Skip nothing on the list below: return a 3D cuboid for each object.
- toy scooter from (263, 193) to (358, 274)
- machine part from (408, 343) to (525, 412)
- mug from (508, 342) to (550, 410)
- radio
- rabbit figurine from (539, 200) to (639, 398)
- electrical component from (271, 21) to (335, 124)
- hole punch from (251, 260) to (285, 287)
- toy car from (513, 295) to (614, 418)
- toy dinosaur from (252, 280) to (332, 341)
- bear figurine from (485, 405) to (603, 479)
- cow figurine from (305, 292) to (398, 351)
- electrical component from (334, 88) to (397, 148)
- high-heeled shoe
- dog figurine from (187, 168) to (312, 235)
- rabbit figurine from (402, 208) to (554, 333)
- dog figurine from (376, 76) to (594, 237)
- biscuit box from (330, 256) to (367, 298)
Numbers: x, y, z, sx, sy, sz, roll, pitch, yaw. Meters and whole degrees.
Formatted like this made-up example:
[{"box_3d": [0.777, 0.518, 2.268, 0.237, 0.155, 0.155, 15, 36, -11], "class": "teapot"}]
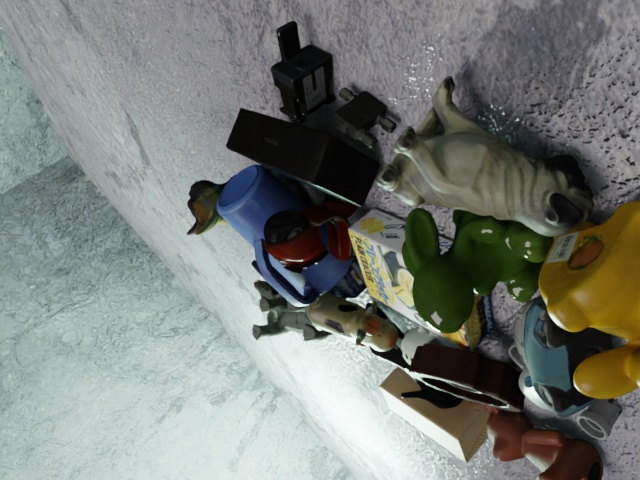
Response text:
[{"box_3d": [-0.002, -0.003, 0.866, 0.075, 0.184, 0.135, 27, 142, 50], "class": "toy scooter"}, {"box_3d": [0.230, 0.212, 0.837, 0.179, 0.056, 0.179, 17, 163, 5], "class": "machine part"}, {"box_3d": [0.302, 0.184, 0.728, 0.110, 0.081, 0.107, 36, 162, 20], "class": "mug"}, {"box_3d": [-0.028, -0.126, 0.805, 0.131, 0.073, 0.230, 19, -172, -44], "class": "radio"}, {"box_3d": [0.299, 0.070, 0.497, 0.173, 0.162, 0.122, 37, 148, -14], "class": "rabbit figurine"}, {"box_3d": [-0.023, -0.225, 0.716, 0.048, 0.075, 0.119, 38, 151, 29], "class": "electrical component"}, {"box_3d": [-0.070, 0.077, 1.112, 0.142, 0.092, 0.115, 30, 148, 42], "class": "hole punch"}, {"box_3d": [0.280, 0.120, 0.638, 0.103, 0.109, 0.161, 31, 147, 62], "class": "toy car"}, {"box_3d": [-0.025, 0.178, 1.282, 0.405, 0.192, 0.131, 3, 96, 44], "class": "toy dinosaur"}, {"box_3d": [0.334, 0.342, 0.857, 0.196, 0.132, 0.120, 10, 129, 50], "class": "bear figurine"}, {"box_3d": [0.058, 0.149, 1.005, 0.195, 0.085, 0.127, 20, 165, 31], "class": "cow figurine"}, {"box_3d": [0.050, -0.159, 0.690, 0.094, 0.063, 0.021, 43, 158, 21], "class": "electrical component"}, {"box_3d": [0.187, 0.217, 1.059, 0.086, 0.145, 0.249, 112, 148, -43], "class": "high-heeled shoe"}, {"box_3d": [-0.143, -0.054, 1.022, 0.191, 0.219, 0.109, 58, 160, -17], "class": "dog figurine"}, {"box_3d": [0.164, 0.024, 0.616, 0.159, 0.170, 0.121, 39, 155, 24], "class": "rabbit figurine"}, {"box_3d": [0.170, -0.055, 0.576, 0.191, 0.121, 0.172, 37, 174, 5], "class": "dog figurine"}, {"box_3d": [0.032, 0.078, 1.103, 0.062, 0.059, 0.203, 54, 157, -10], "class": "biscuit box"}]
